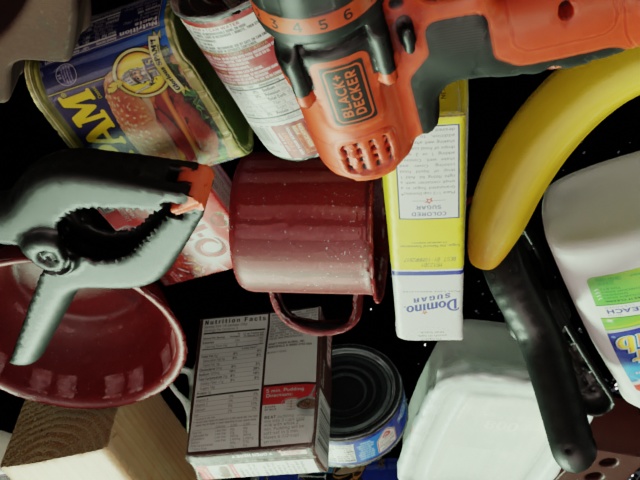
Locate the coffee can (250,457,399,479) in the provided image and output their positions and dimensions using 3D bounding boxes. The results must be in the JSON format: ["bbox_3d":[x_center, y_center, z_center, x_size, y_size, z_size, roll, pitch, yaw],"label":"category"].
[{"bbox_3d":[0.018,0.228,0.866,0.140,0.103,0.103,-2,138,5],"label":"coffee can"}]

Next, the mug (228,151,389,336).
[{"bbox_3d":[-0.004,0.001,0.618,0.081,0.093,0.117,0,112,9],"label":"mug"}]

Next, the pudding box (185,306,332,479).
[{"bbox_3d":[-0.040,0.102,0.721,0.090,0.113,0.039,-7,139,12],"label":"pudding box"}]

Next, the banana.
[{"bbox_3d":[0.140,-0.061,0.565,0.198,0.070,0.037,-39,156,32],"label":"banana"}]

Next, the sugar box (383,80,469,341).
[{"bbox_3d":[0.057,-0.032,0.581,0.048,0.093,0.176,0,138,4],"label":"sugar box"}]

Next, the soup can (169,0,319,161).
[{"bbox_3d":[-0.021,-0.096,0.533,0.069,0.068,0.102,-15,136,19],"label":"soup can"}]

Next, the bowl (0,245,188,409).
[{"bbox_3d":[-0.165,0.046,0.708,0.162,0.055,0.162,2,138,2],"label":"bowl"}]

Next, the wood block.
[{"bbox_3d":[-0.145,0.195,0.830,0.090,0.090,0.206,-13,129,17],"label":"wood block"}]

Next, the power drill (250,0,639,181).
[{"bbox_3d":[0.066,-0.108,0.404,0.188,0.057,0.184,-13,145,7],"label":"power drill"}]

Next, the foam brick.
[{"bbox_3d":[0.206,0.160,0.817,0.053,0.051,0.078,13,137,-11],"label":"foam brick"}]

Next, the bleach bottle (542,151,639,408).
[{"bbox_3d":[0.224,0.048,0.686,0.103,0.068,0.250,-16,137,21],"label":"bleach bottle"}]

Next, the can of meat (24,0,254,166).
[{"bbox_3d":[-0.092,-0.077,0.568,0.084,0.057,0.102,-15,136,15],"label":"can of meat"}]

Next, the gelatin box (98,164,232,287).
[{"bbox_3d":[-0.085,-0.014,0.656,0.073,0.030,0.089,-15,135,19],"label":"gelatin box"}]

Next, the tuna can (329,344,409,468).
[{"bbox_3d":[0.018,0.115,0.753,0.086,0.086,0.034,-4,135,8],"label":"tuna can"}]

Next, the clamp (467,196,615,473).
[{"bbox_3d":[0.131,0.052,0.636,0.039,0.120,0.171,-27,97,17],"label":"clamp"}]

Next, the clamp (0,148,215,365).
[{"bbox_3d":[-0.153,-0.007,0.580,0.210,0.036,0.164,-22,129,31],"label":"clamp"}]
